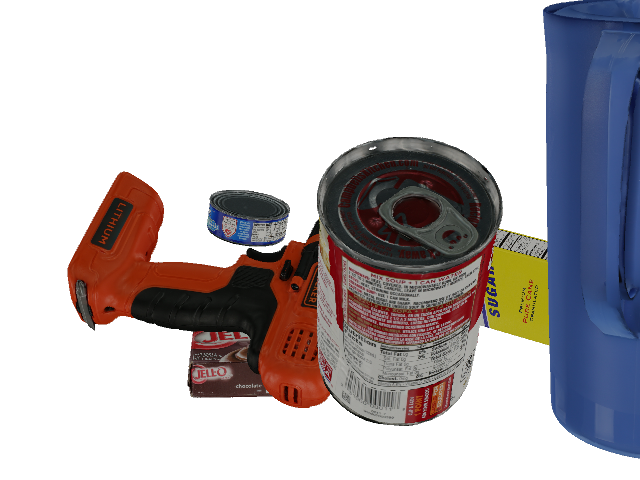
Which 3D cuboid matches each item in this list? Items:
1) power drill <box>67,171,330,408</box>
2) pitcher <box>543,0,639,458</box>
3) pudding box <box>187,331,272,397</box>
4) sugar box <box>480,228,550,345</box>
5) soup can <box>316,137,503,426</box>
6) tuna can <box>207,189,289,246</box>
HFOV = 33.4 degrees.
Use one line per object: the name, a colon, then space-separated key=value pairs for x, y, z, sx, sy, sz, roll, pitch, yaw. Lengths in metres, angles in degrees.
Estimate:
power drill: x=-0.056 y=0.010 z=0.703 sx=0.188 sy=0.184 sz=0.057 roll=12 pitch=-40 yaw=12
pitcher: x=0.178 y=-0.007 z=0.570 sx=0.149 sy=0.243 sz=0.145 roll=-5 pitch=17 yaw=-12
pudding box: x=-0.059 y=0.103 z=0.942 sx=0.113 sy=0.039 sz=0.090 roll=1 pitch=18 yaw=-5
sugar box: x=0.190 y=0.043 z=0.997 sx=0.176 sy=0.093 sz=0.048 roll=13 pitch=34 yaw=21
soup can: x=0.032 y=0.019 z=0.424 sx=0.068 sy=0.068 sz=0.102 roll=0 pitch=-43 yaw=0
tuna can: x=-0.077 y=-0.024 z=1.133 sx=0.086 sy=0.034 sz=0.086 roll=8 pitch=20 yaw=-3
